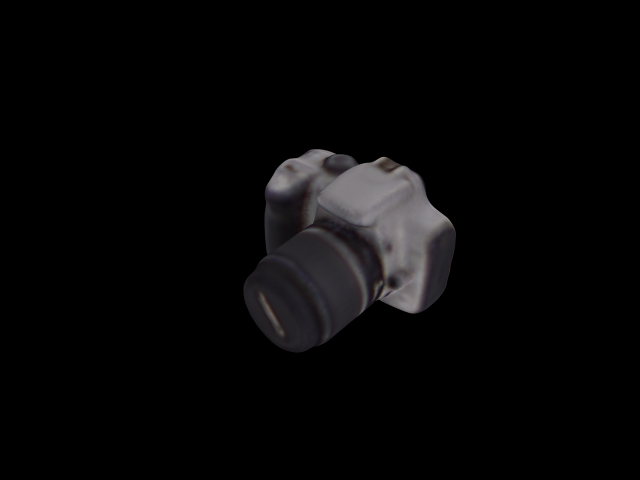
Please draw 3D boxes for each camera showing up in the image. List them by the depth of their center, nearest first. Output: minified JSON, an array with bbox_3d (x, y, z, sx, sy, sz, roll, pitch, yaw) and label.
[{"bbox_3d":[0.004,0.001,0.400,0.142,0.101,0.137,31,49,31],"label":"camera"}]
